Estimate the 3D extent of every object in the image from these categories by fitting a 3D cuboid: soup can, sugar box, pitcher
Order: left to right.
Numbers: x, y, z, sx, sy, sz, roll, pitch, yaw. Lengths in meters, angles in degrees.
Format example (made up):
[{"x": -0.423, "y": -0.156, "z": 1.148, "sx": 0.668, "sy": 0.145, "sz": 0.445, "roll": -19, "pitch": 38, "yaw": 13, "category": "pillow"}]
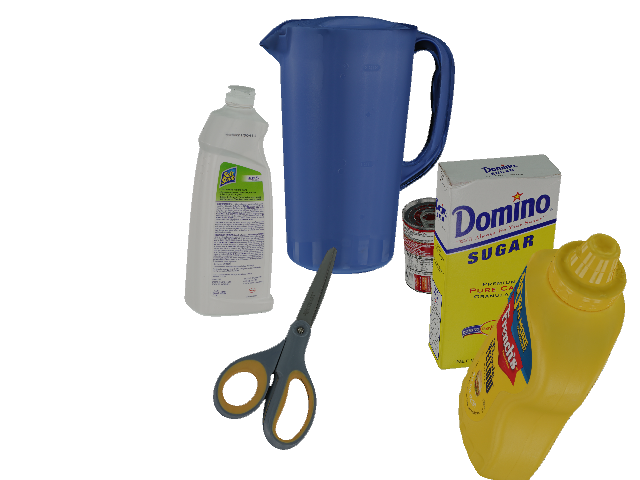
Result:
[{"x": 0.034, "y": -0.096, "z": 1.044, "sx": 0.149, "sy": 0.243, "sz": 0.144, "roll": 12, "pitch": 19, "yaw": 34, "category": "pitcher"}, {"x": 0.136, "y": 0.008, "z": 1.326, "sx": 0.068, "sy": 0.102, "sz": 0.068, "roll": -4, "pitch": 34, "yaw": 2, "category": "soup can"}, {"x": 0.141, "y": 0.020, "z": 0.880, "sx": 0.093, "sy": 0.176, "sz": 0.048, "roll": -5, "pitch": 30, "yaw": -8, "category": "sugar box"}]

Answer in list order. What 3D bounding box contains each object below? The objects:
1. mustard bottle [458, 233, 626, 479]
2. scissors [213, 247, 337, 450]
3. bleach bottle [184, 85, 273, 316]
[{"x": 0.134, "y": 0.062, "z": 0.636, "sx": 0.058, "sy": 0.096, "sz": 0.192, "roll": 11, "pitch": -40, "yaw": -4, "category": "mustard bottle"}, {"x": -0.038, "y": 0.084, "z": 0.927, "sx": 0.096, "sy": 0.201, "sz": 0.016, "roll": 9, "pitch": -33, "yaw": -7, "category": "scissors"}, {"x": -0.092, "y": -0.044, "z": 1.181, "sx": 0.102, "sy": 0.251, "sz": 0.068, "roll": -3, "pitch": 19, "yaw": -31, "category": "bleach bottle"}]
